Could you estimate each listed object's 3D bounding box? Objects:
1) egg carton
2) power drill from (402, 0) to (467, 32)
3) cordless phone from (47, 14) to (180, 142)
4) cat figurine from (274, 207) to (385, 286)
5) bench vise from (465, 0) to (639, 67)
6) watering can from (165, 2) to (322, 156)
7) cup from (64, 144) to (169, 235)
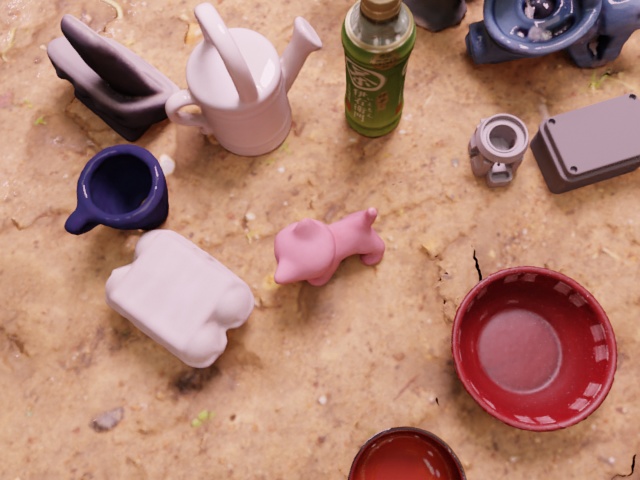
[{"bbox_3d":[-0.149,0.059,0.611,0.150,0.069,0.107,33,79,11],"label":"egg carton"},{"bbox_3d":[0.120,-0.338,0.634,0.229,0.208,0.076,29,78,10],"label":"power drill"},{"bbox_3d":[-0.244,-0.203,0.628,0.147,0.185,0.094,35,79,12],"label":"cordless phone"},{"bbox_3d":[0.005,0.002,0.594,0.128,0.118,0.067,-26,75,-4],"label":"cat figurine"},{"bbox_3d":[0.271,-0.273,0.603,0.207,0.220,0.121,-21,74,-3],"label":"bench vise"},{"bbox_3d":[-0.083,-0.178,0.608,0.101,0.194,0.173,40,80,12],"label":"watering can"},{"bbox_3d":[-0.213,-0.037,0.628,0.118,0.095,0.091,-41,76,-8],"label":"cup"}]
